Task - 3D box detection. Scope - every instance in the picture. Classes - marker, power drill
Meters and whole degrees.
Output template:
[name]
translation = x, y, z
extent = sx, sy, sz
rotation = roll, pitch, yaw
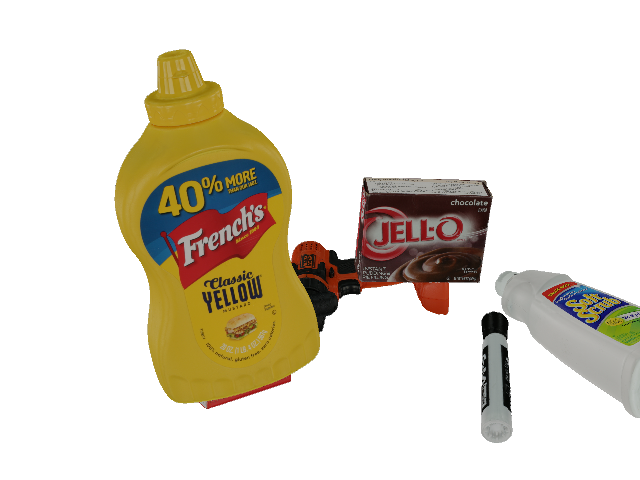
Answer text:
[marker]
translation = 0.115, 0.085, 0.698
extent = 0.020, 0.020, 0.121
rotation = 0, 31, 9
[power drill]
translation = 0.053, 0.053, 1.240
extent = 0.187, 0.057, 0.184
rotation = -1, 28, 1

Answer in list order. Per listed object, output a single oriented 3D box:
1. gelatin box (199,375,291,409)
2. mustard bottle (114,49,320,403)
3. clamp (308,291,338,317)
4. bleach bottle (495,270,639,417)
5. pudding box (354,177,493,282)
[gelatin box]
translation = -0.075, 0.088, 0.811
extent = 0.073, 0.030, 0.089
rotation = -14, 25, -30
[mustard bottle]
translation = -0.061, -0.010, 0.587
extent = 0.096, 0.191, 0.058
rotation = -16, 23, -14
[clamp]
translation = -0.074, 0.069, 1.064
extent = 0.120, 0.039, 0.171
rotation = 14, 21, 32
[bleach bottle]
translation = 0.253, 0.084, 1.045
extent = 0.102, 0.068, 0.251
rotation = -16, 24, -25
[pudding box]
translation = 0.090, -0.009, 0.948
extent = 0.113, 0.090, 0.039
rotation = 0, 32, -6
